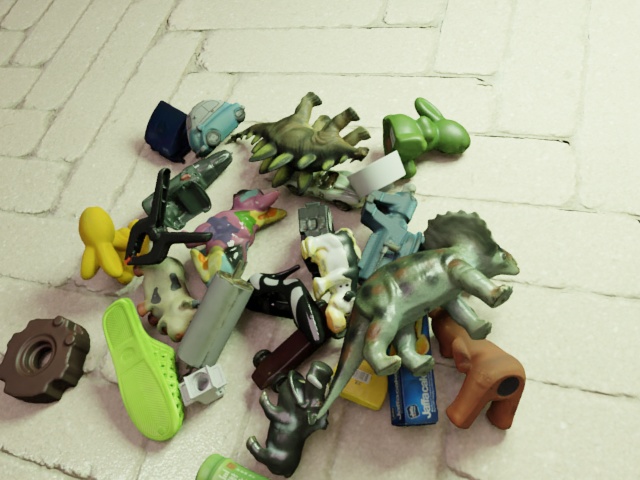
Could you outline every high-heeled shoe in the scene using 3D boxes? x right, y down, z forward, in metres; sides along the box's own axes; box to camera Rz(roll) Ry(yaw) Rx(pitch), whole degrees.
[{"bbox_3d":[-0.079,0.126,0.947,0.145,0.086,0.249,-31,30,4],"label":"high-heeled shoe"}]

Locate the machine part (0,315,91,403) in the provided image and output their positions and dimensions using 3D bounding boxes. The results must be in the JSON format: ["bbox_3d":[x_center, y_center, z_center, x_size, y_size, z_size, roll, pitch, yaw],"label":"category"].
[{"bbox_3d":[-0.548,0.235,1.064,0.179,0.056,0.179,-7,59,12],"label":"machine part"}]

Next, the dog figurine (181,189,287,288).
[{"bbox_3d":[-0.157,-0.008,1.077,0.219,0.108,0.192,-31,56,-7],"label":"dog figurine"}]

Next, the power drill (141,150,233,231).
[{"bbox_3d":[-0.277,-0.109,1.143,0.232,0.085,0.207,-33,29,0],"label":"power drill"}]

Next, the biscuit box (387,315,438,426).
[{"bbox_3d":[0.142,0.191,0.860,0.059,0.063,0.202,2,70,-15],"label":"biscuit box"}]

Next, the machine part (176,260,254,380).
[{"bbox_3d":[-0.190,0.145,0.973,0.079,0.079,0.243,28,94,28],"label":"machine part"}]

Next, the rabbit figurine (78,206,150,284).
[{"bbox_3d":[-0.441,0.009,1.103,0.122,0.173,0.162,-3,55,9],"label":"rabbit figurine"}]

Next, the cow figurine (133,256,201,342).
[{"bbox_3d":[-0.289,0.114,1.053,0.127,0.085,0.195,-25,52,2],"label":"cow figurine"}]

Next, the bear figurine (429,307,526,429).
[{"bbox_3d":[0.231,0.188,0.859,0.196,0.120,0.131,48,124,57],"label":"bear figurine"}]

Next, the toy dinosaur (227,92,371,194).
[{"bbox_3d":[-0.053,-0.205,1.112,0.198,0.105,0.472,-46,35,-10],"label":"toy dinosaur"}]

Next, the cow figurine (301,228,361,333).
[{"bbox_3d":[0.033,0.066,0.903,0.098,0.068,0.167,-15,80,-13],"label":"cow figurine"}]

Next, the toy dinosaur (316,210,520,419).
[{"bbox_3d":[0.135,0.086,0.802,0.405,0.131,0.192,-25,48,-9],"label":"toy dinosaur"}]

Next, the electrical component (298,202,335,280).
[{"bbox_3d":[-0.002,-0.003,1.024,0.058,0.114,0.134,-8,58,6],"label":"electrical component"}]

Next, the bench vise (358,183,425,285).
[{"bbox_3d":[0.176,0.014,0.970,0.241,0.128,0.223,24,57,5],"label":"bench vise"}]

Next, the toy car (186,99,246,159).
[{"bbox_3d":[-0.252,-0.271,1.240,0.161,0.103,0.109,-50,16,-15],"label":"toy car"}]

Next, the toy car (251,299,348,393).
[{"bbox_3d":[-0.033,0.188,0.952,0.202,0.053,0.089,-43,43,-11],"label":"toy car"}]

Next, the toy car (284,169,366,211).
[{"bbox_3d":[0.010,-0.119,1.125,0.202,0.056,0.073,20,67,24],"label":"toy car"}]

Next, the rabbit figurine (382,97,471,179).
[{"bbox_3d":[0.219,-0.209,1.110,0.170,0.121,0.159,-4,50,-8],"label":"rabbit figurine"}]

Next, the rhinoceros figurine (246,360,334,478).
[{"bbox_3d":[-0.040,0.279,0.854,0.112,0.073,0.190,23,88,38],"label":"rhinoceros figurine"}]

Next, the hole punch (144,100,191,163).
[{"bbox_3d":[-0.362,-0.262,1.298,0.142,0.092,0.116,32,76,25],"label":"hole punch"}]
